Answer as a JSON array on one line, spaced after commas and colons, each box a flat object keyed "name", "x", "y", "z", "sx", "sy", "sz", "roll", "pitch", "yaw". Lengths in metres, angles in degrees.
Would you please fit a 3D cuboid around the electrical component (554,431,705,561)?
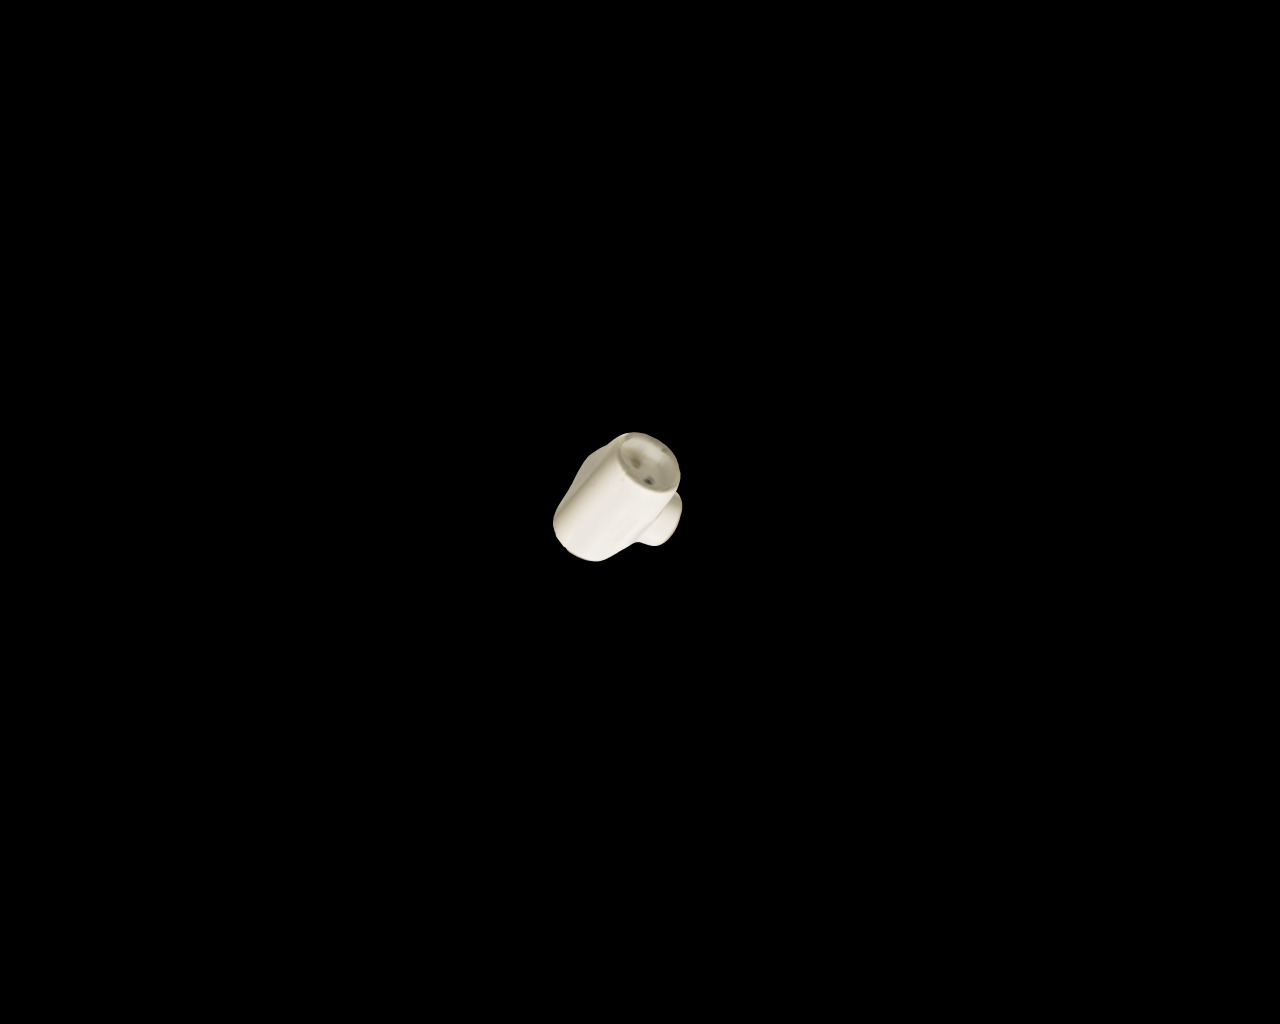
[{"name": "electrical component", "x": 0.001, "y": -0.003, "z": 0.650, "sx": 0.079, "sy": 0.043, "sz": 0.077, "roll": 22, "pitch": -45, "yaw": -24}]
